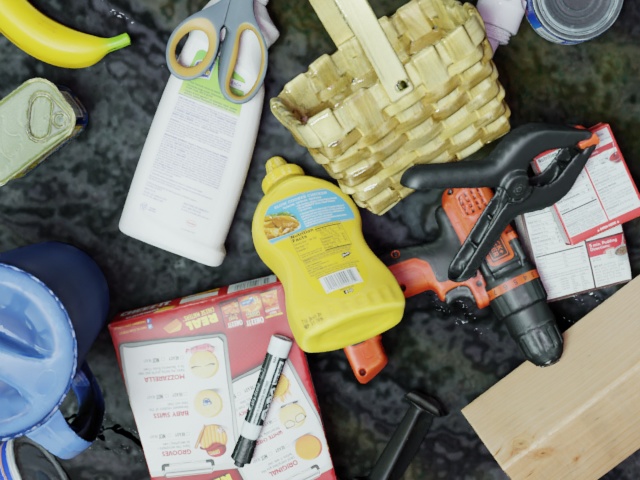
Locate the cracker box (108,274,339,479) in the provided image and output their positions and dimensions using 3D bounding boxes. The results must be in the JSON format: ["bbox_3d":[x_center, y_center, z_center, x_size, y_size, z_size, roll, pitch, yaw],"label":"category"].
[{"bbox_3d":[-0.084,0.152,0.976,0.164,0.072,0.214,-14,98,1],"label":"cracker box"}]

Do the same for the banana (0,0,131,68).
[{"bbox_3d":[-0.265,-0.213,0.948,0.197,0.037,0.069,39,78,-6],"label":"banana"}]

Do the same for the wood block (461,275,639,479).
[{"bbox_3d":[0.246,0.140,0.959,0.206,0.091,0.090,-38,124,3],"label":"wood block"}]

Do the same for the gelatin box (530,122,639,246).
[{"bbox_3d":[0.235,-0.049,0.943,0.073,0.030,0.089,-25,93,2],"label":"gelatin box"}]

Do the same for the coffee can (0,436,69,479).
[{"bbox_3d":[-0.305,0.254,0.966,0.140,0.103,0.103,-32,96,3],"label":"coffee can"}]

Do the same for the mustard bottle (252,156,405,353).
[{"bbox_3d":[-0.006,0.001,0.928,0.096,0.058,0.192,-18,57,-13],"label":"mustard bottle"}]

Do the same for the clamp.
[{"bbox_3d":[0.150,-0.053,0.894,0.171,0.039,0.120,-40,126,0],"label":"clamp"}]

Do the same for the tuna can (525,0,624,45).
[{"bbox_3d":[0.227,-0.220,0.958,0.086,0.034,0.086,0,97,-1],"label":"tuna can"}]

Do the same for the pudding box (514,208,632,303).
[{"bbox_3d":[0.230,-0.006,0.981,0.090,0.039,0.113,-14,94,0],"label":"pudding box"}]

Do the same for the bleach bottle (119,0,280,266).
[{"bbox_3d":[-0.092,-0.110,0.950,0.102,0.068,0.251,21,93,-5],"label":"bleach bottle"}]

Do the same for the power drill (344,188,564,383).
[{"bbox_3d":[0.105,0.057,0.960,0.187,0.057,0.184,-25,78,0],"label":"power drill"}]

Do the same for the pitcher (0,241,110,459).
[{"bbox_3d":[-0.238,0.076,0.876,0.145,0.243,0.149,7,96,-2],"label":"pitcher"}]

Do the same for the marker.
[{"bbox_3d":[-0.052,0.141,0.928,0.020,0.020,0.121,18,96,-4],"label":"marker"}]

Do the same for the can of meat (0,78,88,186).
[{"bbox_3d":[-0.256,-0.095,0.936,0.102,0.084,0.057,-37,96,3],"label":"can of meat"}]

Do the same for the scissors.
[{"bbox_3d":[-0.082,-0.216,0.911,0.096,0.016,0.202,1,88,0],"label":"scissors"}]
